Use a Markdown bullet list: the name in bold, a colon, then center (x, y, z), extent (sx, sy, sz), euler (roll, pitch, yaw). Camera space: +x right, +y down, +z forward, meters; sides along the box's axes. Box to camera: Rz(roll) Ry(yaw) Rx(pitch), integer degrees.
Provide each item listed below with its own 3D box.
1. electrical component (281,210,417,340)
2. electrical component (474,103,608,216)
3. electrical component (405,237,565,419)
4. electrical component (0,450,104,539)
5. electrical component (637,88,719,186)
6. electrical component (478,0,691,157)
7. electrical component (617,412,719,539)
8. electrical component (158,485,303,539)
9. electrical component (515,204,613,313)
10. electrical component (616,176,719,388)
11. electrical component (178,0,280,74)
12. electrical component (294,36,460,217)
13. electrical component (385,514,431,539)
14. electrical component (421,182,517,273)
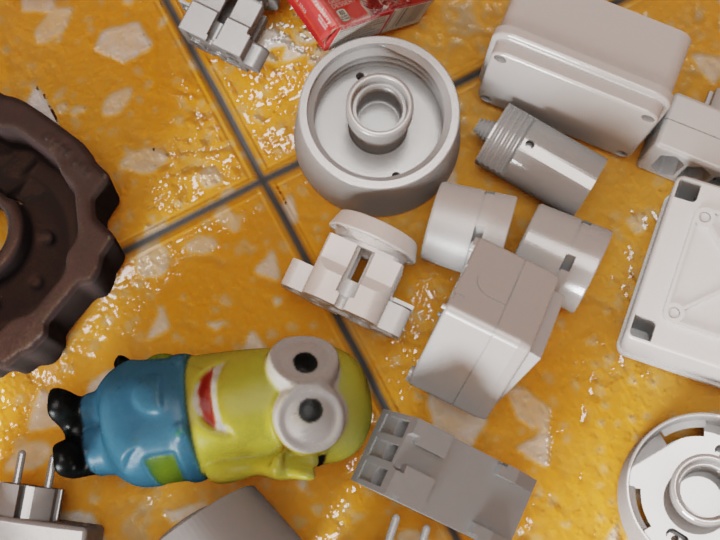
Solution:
- **electrical component**: center (0.000, 0.000, 0.651), extent (0.078, 0.058, 0.057), euler (24, 82, 4)
- **electrical component**: center (0.108, -0.071, 0.673), extent (0.081, 0.043, 0.043), euler (31, 80, 5)
- **electrical component**: center (0.072, 0.040, 0.629), extent (0.061, 0.096, 0.061), euler (26, 50, 5)
- **electrical component**: center (-0.194, 0.144, 0.624), extent (0.083, 0.047, 0.075), euler (7, 78, 1)
- **electrical component**: center (0.231, -0.089, 0.677), extent (0.083, 0.047, 0.075), euler (23, 80, 4)
- **electrical component**: center (0.136, -0.125, 0.668), extent (0.113, 0.078, 0.057), euler (23, 76, 4)
- **electrical component**: center (0.203, 0.134, 0.635), extent (0.099, 0.064, 0.099), euler (-4, 70, 10)
- **electrical component**: center (-0.080, 0.168, 0.598), extent (0.099, 0.099, 0.064), euler (-36, 75, -7)
- **electrical component**: center (0.121, -0.009, 0.656), extent (0.047, 0.055, 0.055), euler (26, 79, 8)
- **electrical component**: center (0.223, 0.013, 0.643), extent (0.109, 0.056, 0.108), euler (19, 79, 13)
- **electrical component**: center (-0.081, -0.165, 0.690), extent (0.066, 0.048, 0.055), euler (27, 87, 4)
- **electrical component**: center (0.011, -0.092, 0.668), extent (0.108, 0.060, 0.108), euler (0, 78, -1)
- **electrical component**: center (0.018, 0.180, 0.619), extent (0.083, 0.047, 0.075), euler (19, 79, 3)
- **electrical component**: center (0.066, -0.024, 0.659), extent (0.047, 0.055, 0.055), euler (16, 79, 6)
